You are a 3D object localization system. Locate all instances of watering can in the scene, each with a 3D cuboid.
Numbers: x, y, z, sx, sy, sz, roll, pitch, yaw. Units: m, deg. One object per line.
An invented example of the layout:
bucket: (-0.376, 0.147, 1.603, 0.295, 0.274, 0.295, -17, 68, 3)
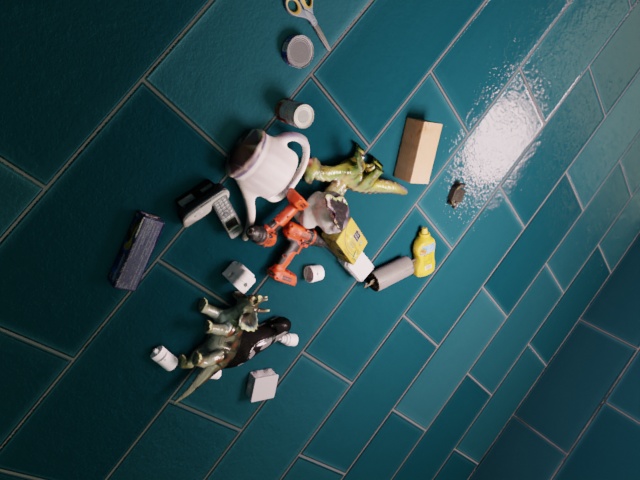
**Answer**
watering can: (-0.169, -0.165, 1.426, 0.222, 0.105, 0.346, 32, 97, -43)

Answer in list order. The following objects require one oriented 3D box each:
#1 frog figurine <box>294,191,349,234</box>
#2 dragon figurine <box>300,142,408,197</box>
frog figurine: (0.005, -0.079, 1.564, 0.135, 0.158, 0.125, 56, 47, -21)
dragon figurine: (0.099, -0.165, 1.642, 0.241, 0.125, 0.405, -46, 129, 12)
